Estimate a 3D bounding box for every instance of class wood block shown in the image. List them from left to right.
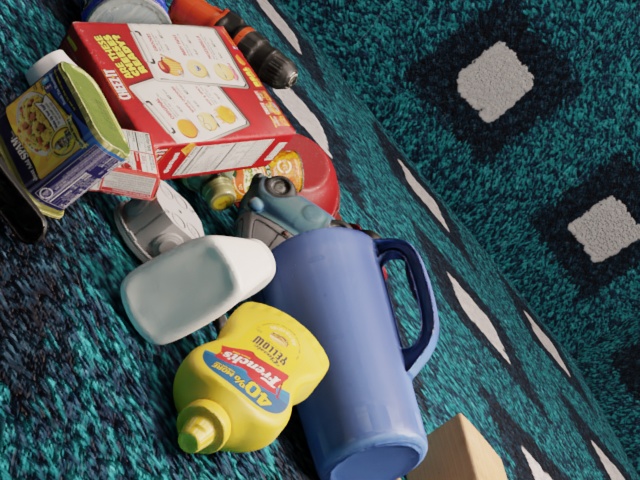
[{"bbox_3d":[0.160,0.297,1.184,0.090,0.091,0.206,50,13,-17],"label":"wood block"}]

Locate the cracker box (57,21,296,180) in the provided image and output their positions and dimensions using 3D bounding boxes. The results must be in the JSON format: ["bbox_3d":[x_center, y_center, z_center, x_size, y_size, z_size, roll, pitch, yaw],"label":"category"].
[{"bbox_3d":[-0.152,-0.147,1.122,0.213,0.072,0.164,-12,63,-48],"label":"cracker box"}]

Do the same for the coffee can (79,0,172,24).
[{"bbox_3d":[-0.231,-0.267,1.257,0.102,0.103,0.140,44,15,-36],"label":"coffee can"}]

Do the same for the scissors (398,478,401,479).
[{"bbox_3d":[0.051,0.219,1.166,0.096,0.016,0.202,40,18,-48],"label":"scissors"}]

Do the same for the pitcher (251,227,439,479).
[{"bbox_3d":[0.033,0.112,1.054,0.144,0.149,0.243,6,49,-28],"label":"pitcher"}]

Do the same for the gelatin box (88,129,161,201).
[{"bbox_3d":[-0.190,-0.072,0.951,0.089,0.030,0.073,9,34,-23],"label":"gelatin box"}]

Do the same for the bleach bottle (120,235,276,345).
[{"bbox_3d":[-0.097,0.038,0.973,0.068,0.102,0.250,62,5,2],"label":"bleach bottle"}]

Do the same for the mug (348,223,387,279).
[{"bbox_3d":[0.040,0.030,1.457,0.081,0.093,0.117,52,35,-29],"label":"mug"}]

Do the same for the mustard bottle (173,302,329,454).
[{"bbox_3d":[-0.065,0.119,0.861,0.096,0.058,0.191,38,27,5],"label":"mustard bottle"}]

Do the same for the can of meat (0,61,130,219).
[{"bbox_3d":[-0.212,-0.083,0.869,0.102,0.084,0.057,59,13,24],"label":"can of meat"}]

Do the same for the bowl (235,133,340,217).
[{"bbox_3d":[-0.039,-0.086,1.370,0.162,0.055,0.162,12,53,-17],"label":"bowl"}]

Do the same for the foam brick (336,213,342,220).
[{"bbox_3d":[-0.016,-0.023,1.439,0.053,0.078,0.051,52,11,-8],"label":"foam brick"}]

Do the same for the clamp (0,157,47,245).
[{"bbox_3d":[-0.265,-0.076,0.761,0.171,0.039,0.120,55,6,25],"label":"clamp"}]

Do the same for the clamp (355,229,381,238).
[{"bbox_3d":[-0.008,0.002,1.269,0.210,0.036,0.165,32,-30,17],"label":"clamp"}]

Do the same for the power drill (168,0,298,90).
[{"bbox_3d":[-0.099,-0.209,1.327,0.184,0.057,0.187,36,-18,16],"label":"power drill"}]
